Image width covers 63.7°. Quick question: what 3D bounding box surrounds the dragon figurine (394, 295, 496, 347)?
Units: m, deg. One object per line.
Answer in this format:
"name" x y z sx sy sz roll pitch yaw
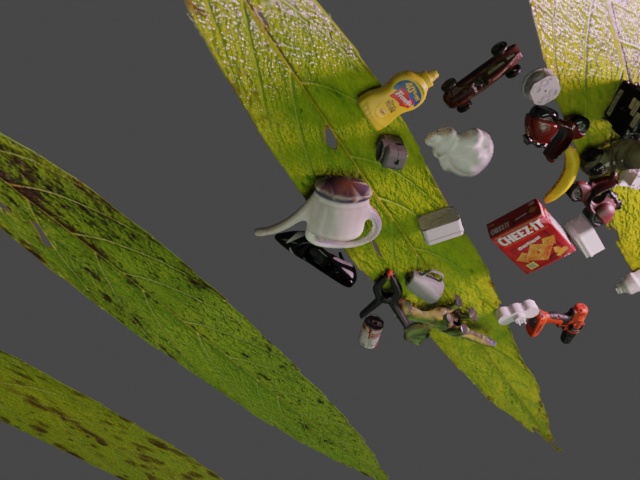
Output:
"dragon figurine" 0.400 0.300 1.751 0.240 0.125 0.405 -25 127 36

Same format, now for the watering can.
"watering can" 0.004 -0.070 1.388 0.347 0.106 0.219 4 127 -10

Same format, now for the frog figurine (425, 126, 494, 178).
"frog figurine" 0.349 -0.230 1.294 0.159 0.125 0.135 16 146 -32
